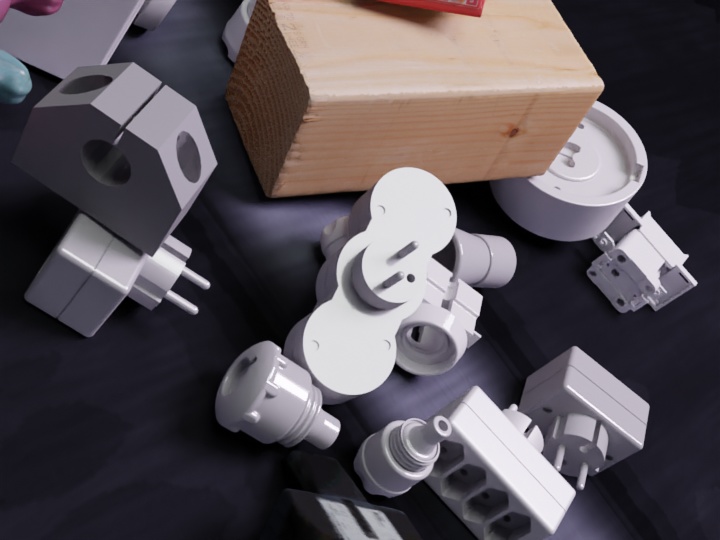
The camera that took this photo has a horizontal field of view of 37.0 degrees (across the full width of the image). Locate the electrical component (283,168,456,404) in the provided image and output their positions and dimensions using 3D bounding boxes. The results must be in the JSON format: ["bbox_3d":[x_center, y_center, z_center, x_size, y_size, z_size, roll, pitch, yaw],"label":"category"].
[{"bbox_3d":[0.012,0.004,0.578,0.052,0.074,0.138,31,67,-11],"label":"electrical component"}]

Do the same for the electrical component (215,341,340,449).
[{"bbox_3d":[-0.039,0.069,0.544,0.062,0.048,0.048,35,42,-23],"label":"electrical component"}]

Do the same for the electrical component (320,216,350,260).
[{"bbox_3d":[0.000,0.000,0.636,0.035,0.035,0.061,-2,63,-41],"label":"electrical component"}]

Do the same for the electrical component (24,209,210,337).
[{"bbox_3d":[-0.110,-0.005,0.538,0.076,0.047,0.083,34,43,-15],"label":"electrical component"}]

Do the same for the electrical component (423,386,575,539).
[{"bbox_3d":[0.080,0.105,0.613,0.083,0.047,0.076,47,41,0],"label":"electrical component"}]

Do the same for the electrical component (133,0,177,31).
[{"bbox_3d":[-0.136,-0.177,0.647,0.055,0.048,0.066,35,17,-18],"label":"electrical component"}]

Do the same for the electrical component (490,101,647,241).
[{"bbox_3d":[0.147,-0.071,0.785,0.108,0.060,0.108,6,54,-9],"label":"electrical component"}]

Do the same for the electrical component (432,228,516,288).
[{"bbox_3d":[0.070,-0.007,0.695,0.065,0.044,0.044,4,57,-44],"label":"electrical component"}]

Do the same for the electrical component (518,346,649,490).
[{"bbox_3d":[0.134,0.100,0.660,0.066,0.047,0.076,38,42,-10],"label":"electrical component"}]

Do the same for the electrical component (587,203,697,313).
[{"bbox_3d":[0.206,-0.004,0.805,0.081,0.042,0.064,49,45,3],"label":"electrical component"}]

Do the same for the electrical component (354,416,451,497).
[{"bbox_3d":[0.025,0.094,0.564,0.035,0.061,0.035,22,47,-26],"label":"electrical component"}]

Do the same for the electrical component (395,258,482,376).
[{"bbox_3d":[0.042,0.030,0.640,0.066,0.048,0.055,37,35,-12],"label":"electrical component"}]

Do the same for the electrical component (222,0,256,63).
[{"bbox_3d":[-0.058,-0.159,0.689,0.043,0.062,0.043,22,47,-26],"label":"electrical component"}]

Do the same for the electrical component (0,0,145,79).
[{"bbox_3d":[-0.168,-0.168,0.569,0.109,0.109,0.056,23,44,-25],"label":"electrical component"}]
